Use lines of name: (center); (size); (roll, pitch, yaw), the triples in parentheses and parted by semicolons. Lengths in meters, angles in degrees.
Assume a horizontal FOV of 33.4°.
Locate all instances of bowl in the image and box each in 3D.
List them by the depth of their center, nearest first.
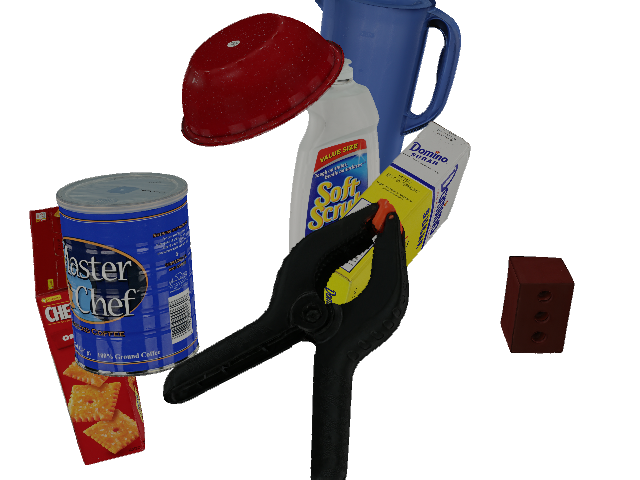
bowl: (-0.063, -0.153, 0.941); (0.162, 0.055, 0.162); (-21, 32, 14)

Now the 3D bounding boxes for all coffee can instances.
coffee can: (-0.153, 0.025, 0.860); (0.103, 0.140, 0.103); (-2, 17, 0)

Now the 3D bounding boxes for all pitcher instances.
pitcher: (0.065, -0.183, 1.287); (0.144, 0.243, 0.149); (-4, 28, -23)

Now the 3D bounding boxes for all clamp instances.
clamp: (0.004, 0.058, 0.606); (0.120, 0.171, 0.039); (38, -7, 19)

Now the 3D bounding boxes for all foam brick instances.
foam brick: (0.204, 0.060, 1.010); (0.053, 0.078, 0.051); (0, 27, -2)

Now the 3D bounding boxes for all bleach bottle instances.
bleach bottle: (0.010, -0.063, 1.107); (0.102, 0.251, 0.068); (-2, 24, -2)

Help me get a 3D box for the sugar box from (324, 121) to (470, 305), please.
sugar box: (0.048, -0.004, 0.801); (0.048, 0.093, 0.176); (34, 54, 17)

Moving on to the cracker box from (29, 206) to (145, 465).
cracker box: (-0.236, 0.092, 1.084); (0.072, 0.214, 0.164); (-12, 33, -10)
